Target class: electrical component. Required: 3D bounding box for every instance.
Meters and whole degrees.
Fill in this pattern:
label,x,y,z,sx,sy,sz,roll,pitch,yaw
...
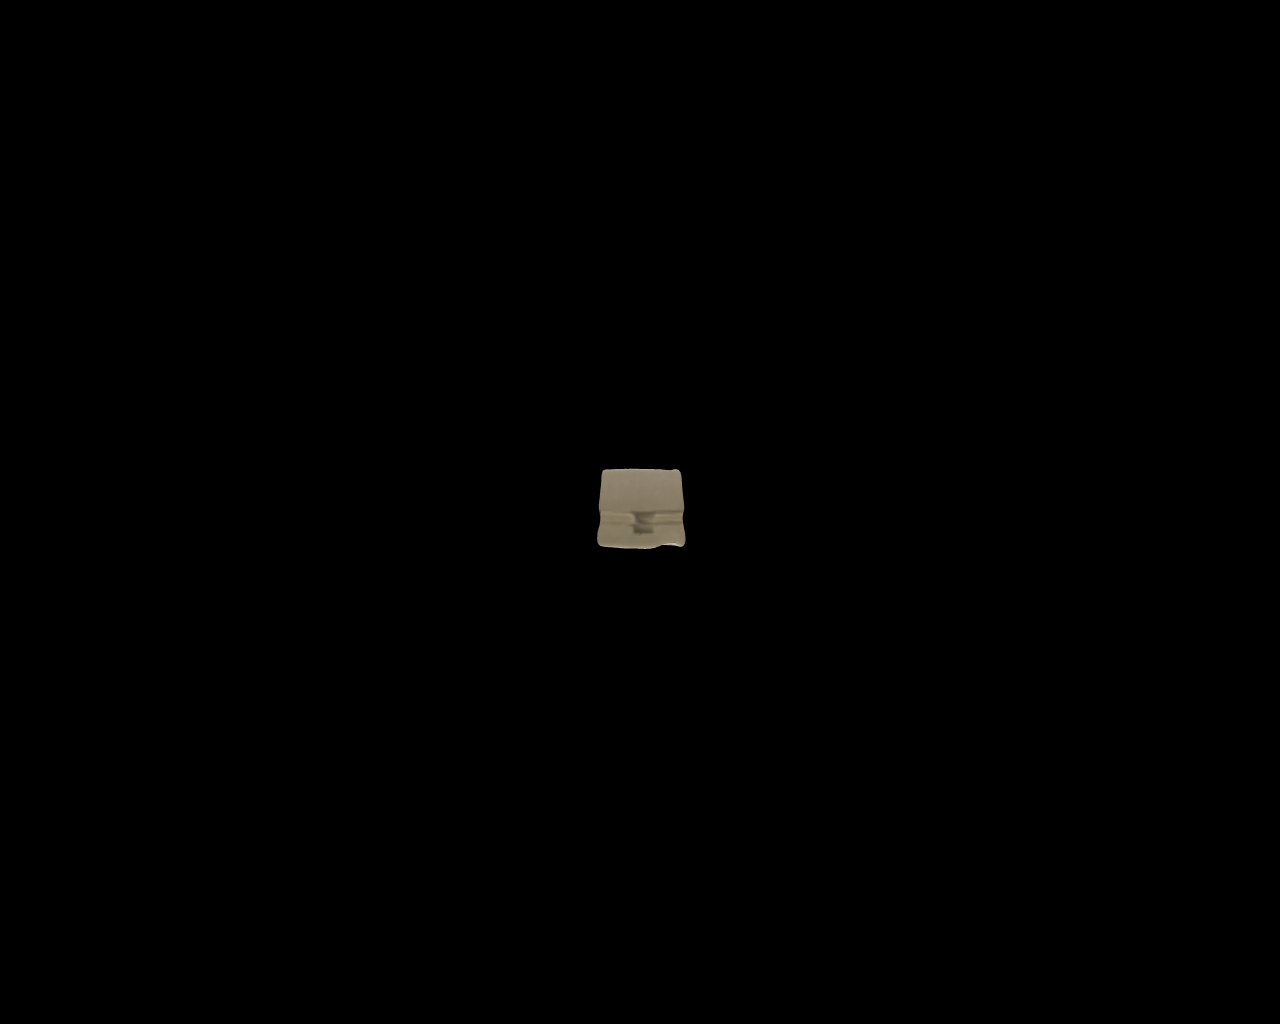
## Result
label,x,y,z,sx,sy,sz,roll,pitch,yaw
electrical component,0.001,-0.003,0.650,0.055,0.047,0.055,0,0,0
